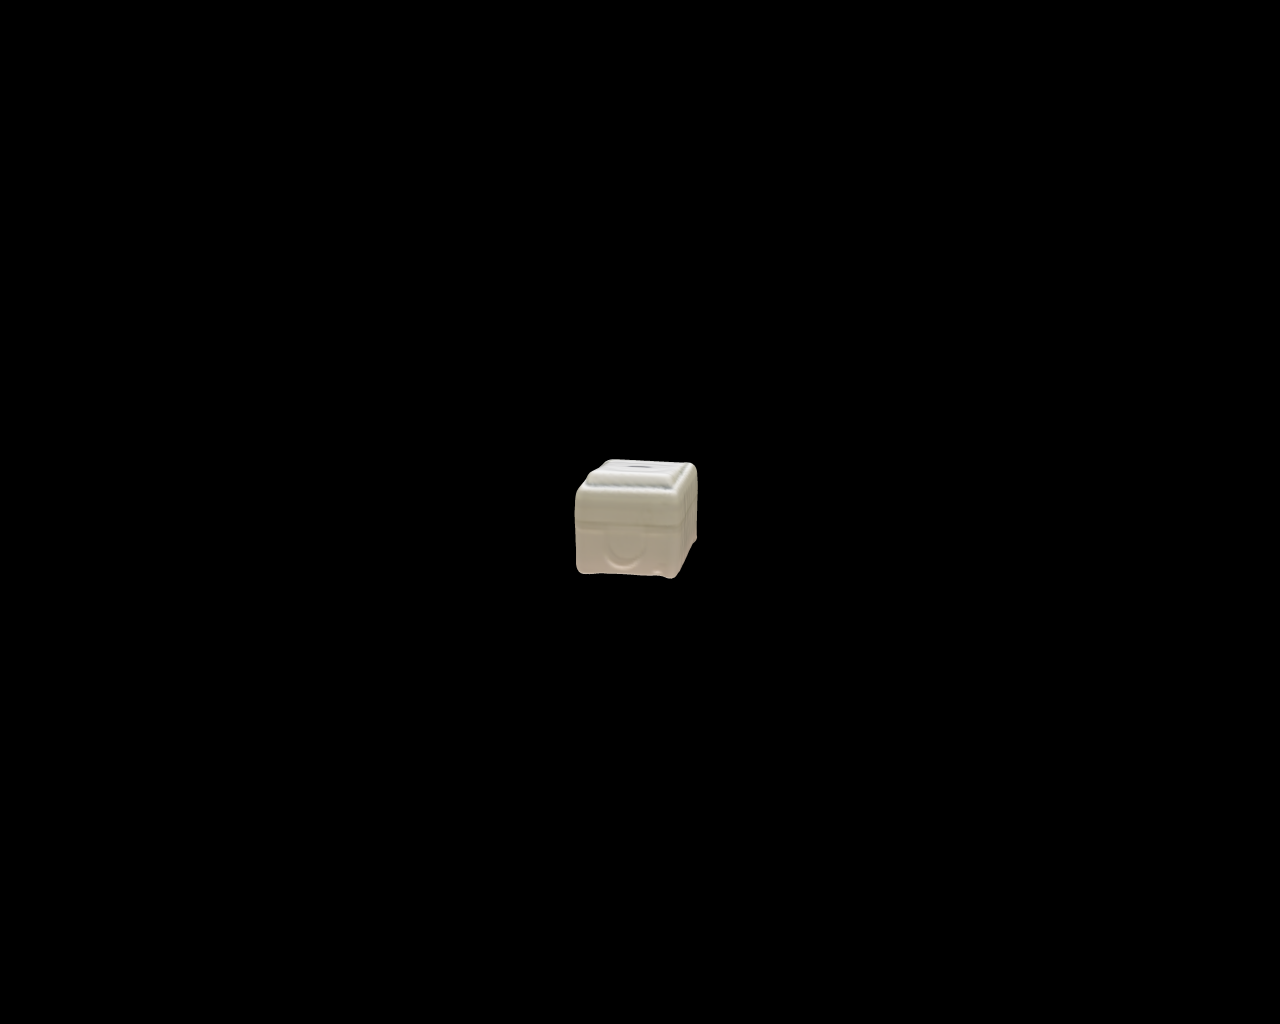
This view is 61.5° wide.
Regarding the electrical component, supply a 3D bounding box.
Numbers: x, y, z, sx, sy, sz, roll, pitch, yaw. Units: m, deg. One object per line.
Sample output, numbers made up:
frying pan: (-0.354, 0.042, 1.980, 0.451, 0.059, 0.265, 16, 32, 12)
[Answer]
electrical component: (0.001, -0.003, 0.650, 0.062, 0.061, 0.096, 3, 16, 11)
